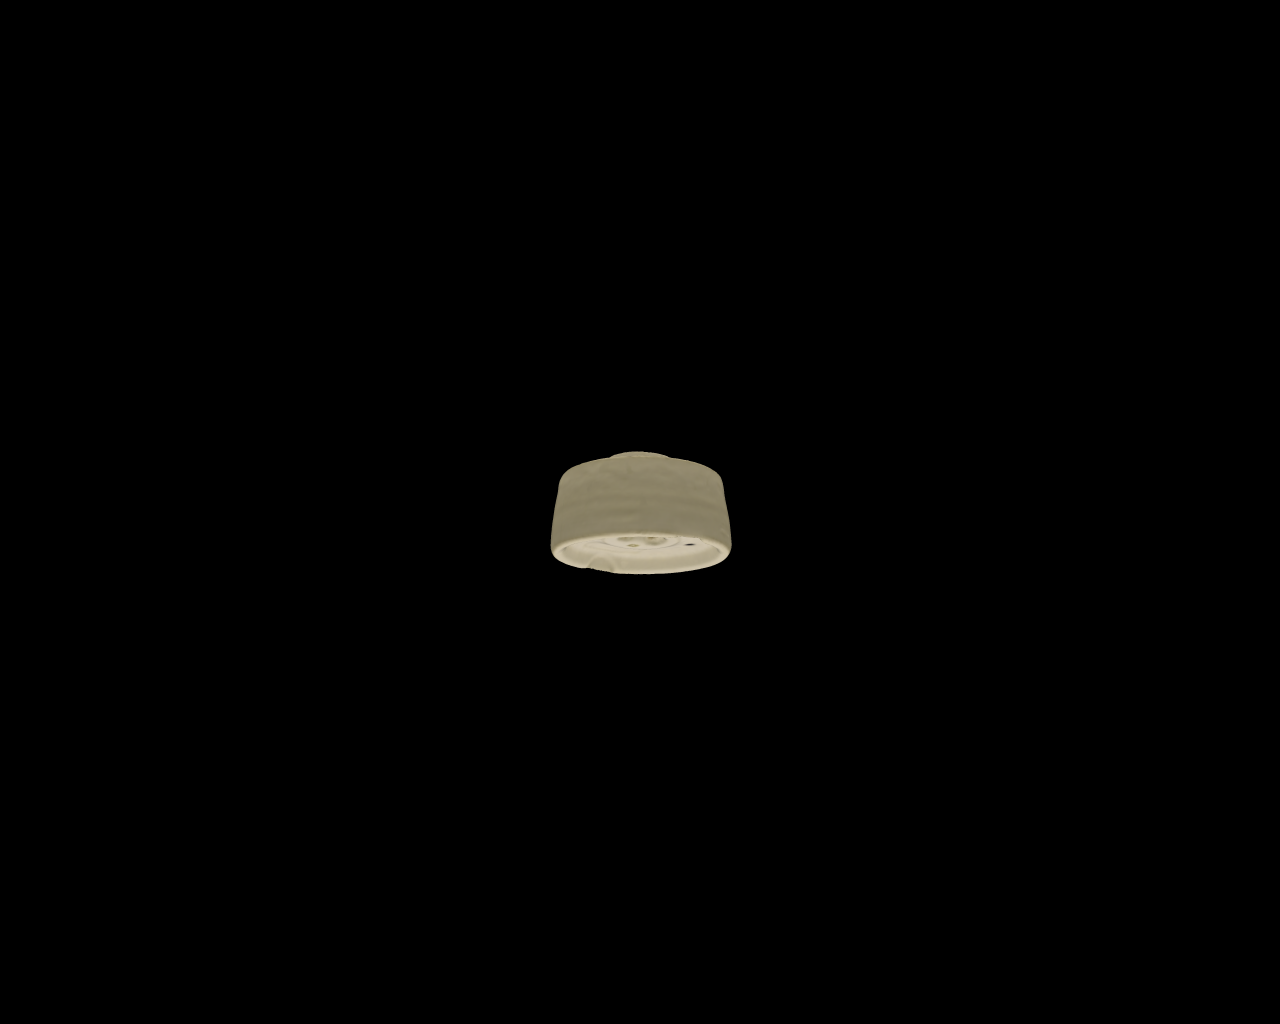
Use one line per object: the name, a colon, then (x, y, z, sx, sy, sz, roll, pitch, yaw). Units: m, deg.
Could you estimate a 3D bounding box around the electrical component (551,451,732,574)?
electrical component: (0.001, -0.003, 0.650, 0.108, 0.060, 0.108, 0, -15, 0)
